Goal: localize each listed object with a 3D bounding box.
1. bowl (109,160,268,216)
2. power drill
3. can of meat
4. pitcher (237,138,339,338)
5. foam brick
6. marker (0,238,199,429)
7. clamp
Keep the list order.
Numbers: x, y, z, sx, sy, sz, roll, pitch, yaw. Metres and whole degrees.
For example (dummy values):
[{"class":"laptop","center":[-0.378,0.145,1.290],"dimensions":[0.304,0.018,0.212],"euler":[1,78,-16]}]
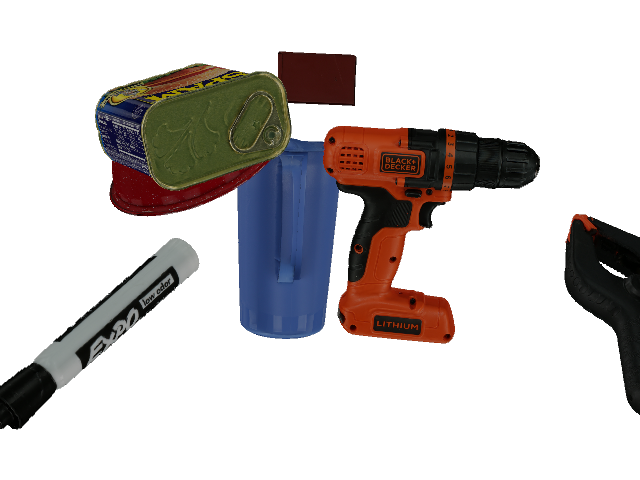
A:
[{"class":"bowl","center":[-0.116,-0.089,0.908],"dimensions":[0.162,0.055,0.162],"euler":[-16,32,10]},{"class":"power drill","center":[0.090,-0.007,0.932],"dimensions":[0.184,0.188,0.057],"euler":[5,17,4]},{"class":"can of meat","center":[-0.084,-0.077,0.686],"dimensions":[0.101,0.057,0.084],"euler":[-22,24,-28]},{"class":"pitcher","center":[-0.043,-0.004,1.320],"dimensions":[0.145,0.243,0.148],"euler":[12,14,39]},{"class":"foam brick","center":[-0.004,-0.166,1.093],"dimensions":[0.078,0.051,0.053],"euler":[2,11,-5]},{"class":"marker","center":[-0.098,0.039,0.466],"dimensions":[0.020,0.020,0.121],"euler":[0,33,42]},{"class":"clamp","center":[0.231,0.044,0.728],"dimensions":[0.120,0.039,0.171],"euler":[-2,45,-19]}]
